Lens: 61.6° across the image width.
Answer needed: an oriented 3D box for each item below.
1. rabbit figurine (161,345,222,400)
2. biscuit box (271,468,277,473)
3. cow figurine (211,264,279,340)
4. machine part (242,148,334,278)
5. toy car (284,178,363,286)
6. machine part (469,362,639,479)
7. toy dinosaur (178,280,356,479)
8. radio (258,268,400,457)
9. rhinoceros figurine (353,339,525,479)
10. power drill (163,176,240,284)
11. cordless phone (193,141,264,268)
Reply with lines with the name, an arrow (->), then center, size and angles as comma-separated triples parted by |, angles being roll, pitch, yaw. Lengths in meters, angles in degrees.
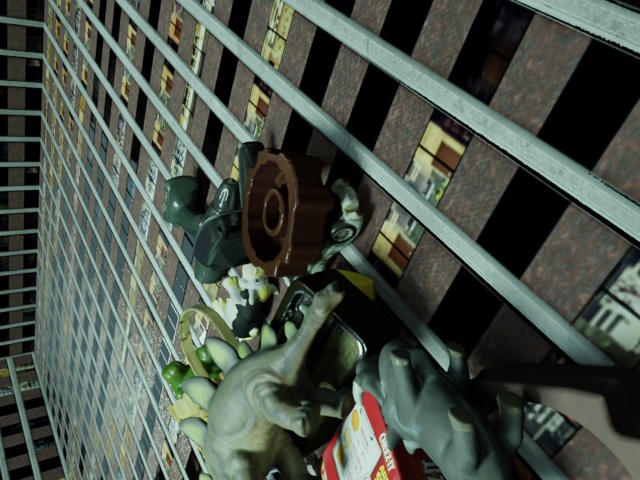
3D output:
rabbit figurine -> -0.211, 0.289, 1.017 | 0.170, 0.121, 0.159 | -11, 94, 56
biscuit box -> -0.097, 0.369, 0.927 | 0.202, 0.063, 0.059 | -40, 64, 48
cow figurine -> -0.120, 0.104, 0.910 | 0.098, 0.068, 0.167 | 59, 141, 21
machine part -> -0.049, -0.037, 0.718 | 0.179, 0.056, 0.179 | -5, 85, 59
toy car -> -0.002, -0.002, 0.747 | 0.201, 0.056, 0.073 | -51, 49, 43
machine part -> 0.216, 0.213, 0.465 | 0.201, 0.087, 0.201 | -14, 85, 52
toy dinosaur -> -0.088, 0.235, 0.645 | 0.199, 0.105, 0.471 | 42, 115, 39
radio -> -0.010, 0.155, 0.669 | 0.131, 0.073, 0.229 | 44, 123, 27
rhinoceros figurine -> 0.099, 0.151, 0.489 | 0.190, 0.073, 0.112 | 32, 126, 57
power drill -> -0.220, -0.048, 1.020 | 0.208, 0.086, 0.231 | 36, 126, 36
cordless phone -> -0.124, -0.056, 0.821 | 0.089, 0.146, 0.184 | 7, 105, 46
